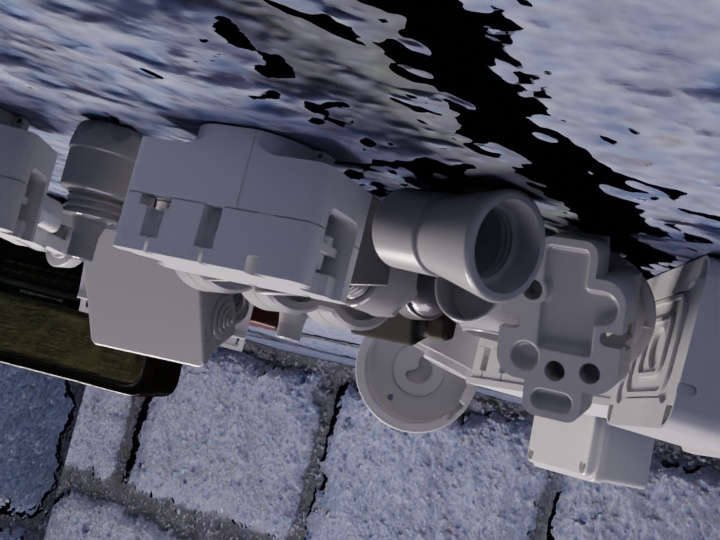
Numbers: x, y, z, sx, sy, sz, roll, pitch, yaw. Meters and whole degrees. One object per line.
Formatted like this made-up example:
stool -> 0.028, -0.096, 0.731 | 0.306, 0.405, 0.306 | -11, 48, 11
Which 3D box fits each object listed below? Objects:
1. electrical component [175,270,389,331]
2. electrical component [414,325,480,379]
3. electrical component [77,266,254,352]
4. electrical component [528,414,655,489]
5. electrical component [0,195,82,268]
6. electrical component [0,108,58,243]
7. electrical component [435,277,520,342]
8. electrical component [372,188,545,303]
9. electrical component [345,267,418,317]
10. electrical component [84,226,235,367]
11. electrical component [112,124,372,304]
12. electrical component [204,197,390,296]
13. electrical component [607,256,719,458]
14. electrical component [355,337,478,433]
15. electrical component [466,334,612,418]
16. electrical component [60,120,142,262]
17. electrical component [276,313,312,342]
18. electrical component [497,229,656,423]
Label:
electrical component -> -0.052, -0.001, 0.657 | 0.138, 0.052, 0.074 | 18, 172, -28
electrical component -> 0.084, 0.050, 0.854 | 0.099, 0.064, 0.099 | 27, 175, 3
electrical component -> -0.134, 0.004, 0.783 | 0.121, 0.078, 0.063 | 14, -159, -4
electrical component -> 0.192, 0.115, 0.877 | 0.056, 0.108, 0.109 | 13, 173, -16
electrical component -> -0.237, -0.031, 0.821 | 0.066, 0.048, 0.055 | 8, 163, 42
electrical component -> -0.198, -0.053, 0.516 | 0.089, 0.055, 0.050 | 14, 173, -1
electrical component -> 0.091, 0.016, 0.544 | 0.079, 0.044, 0.077 | 7, 170, 42
electrical component -> 0.036, -0.014, 0.435 | 0.044, 0.044, 0.065 | 20, 176, -40
electrical component -> 0.000, 0.000, 0.602 | 0.062, 0.043, 0.043 | 21, 170, -39
electrical component -> -0.131, 0.008, 0.710 | 0.100, 0.099, 0.048 | 10, -155, 21
electrical component -> -0.047, -0.025, 0.443 | 0.089, 0.055, 0.050 | 11, 172, 24
electrical component -> -0.032, -0.019, 0.525 | 0.099, 0.064, 0.099 | 1, 179, 0
electrical component -> 0.160, 0.043, 0.485 | 0.057, 0.078, 0.113 | 17, 173, 2
electrical component -> 0.055, 0.088, 0.953 | 0.108, 0.108, 0.060 | 12, 179, 14
electrical component -> 0.168, 0.066, 0.723 | 0.105, 0.060, 0.186 | 17, 172, -23
electrical component -> -0.118, -0.034, 0.482 | 0.035, 0.061, 0.035 | 14, 173, 2
electrical component -> -0.044, 0.019, 0.762 | 0.043, 0.062, 0.043 | 14, 173, 2
electrical component -> 0.097, 0.021, 0.474 | 0.058, 0.078, 0.057 | 10, -167, 28
